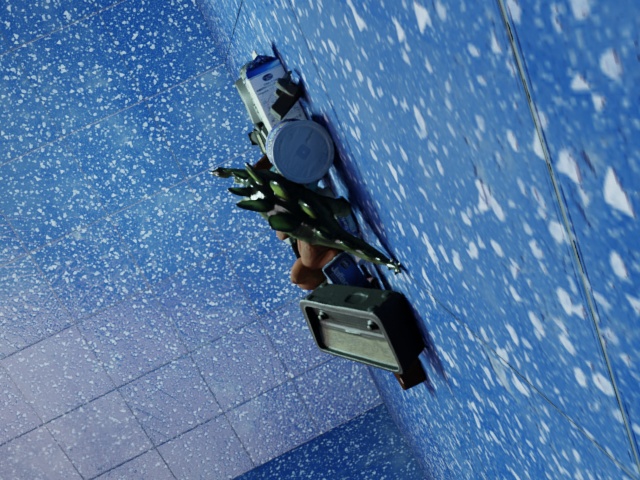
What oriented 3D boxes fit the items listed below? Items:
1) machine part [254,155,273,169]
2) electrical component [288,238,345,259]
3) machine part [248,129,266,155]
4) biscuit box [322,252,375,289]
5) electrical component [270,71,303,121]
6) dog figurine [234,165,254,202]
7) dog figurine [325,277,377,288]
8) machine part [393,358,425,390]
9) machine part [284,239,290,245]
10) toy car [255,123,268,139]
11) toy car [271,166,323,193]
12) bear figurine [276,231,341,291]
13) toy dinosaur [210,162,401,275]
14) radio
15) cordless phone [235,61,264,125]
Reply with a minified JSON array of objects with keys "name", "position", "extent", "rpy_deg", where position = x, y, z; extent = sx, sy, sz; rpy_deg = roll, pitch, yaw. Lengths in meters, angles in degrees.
[{"name":"machine part","position":[-0.079,-0.135,1.363],"extent":[0.201,0.087,0.201],"rpy_deg":[44,-173,-10]},{"name":"electrical component","position":[-0.003,-0.004,1.249],"extent":[0.058,0.134,0.114],"rpy_deg":[-115,0,-55]},{"name":"machine part","position":[-0.162,-0.272,1.475],"extent":[0.084,0.039,0.139],"rpy_deg":[61,170,-21]},{"name":"biscuit box","position":[0.087,0.119,1.081],"extent":[0.202,0.063,0.059],"rpy_deg":[51,176,1]},{"name":"electrical component","position":[-0.063,-0.255,0.952],"extent":[0.045,0.078,0.102],"rpy_deg":[41,-175,-7]},{"name":"dog figurine","position":[-0.133,-0.153,1.576],"extent":[0.191,0.172,0.121],"rpy_deg":[9,128,42]},{"name":"dog figurine","position":[0.068,0.098,1.238],"extent":[0.219,0.108,0.191],"rpy_deg":[105,142,-78]},{"name":"machine part","position":[0.167,0.245,1.178],"extent":[0.179,0.056,0.179],"rpy_deg":[63,177,6]},{"name":"machine part","position":[-0.022,-0.009,1.425],"extent":[0.243,0.079,0.079],"rpy_deg":[11,133,49]},{"name":"toy car","position":[-0.107,-0.270,1.326],"extent":[0.056,0.073,0.202],"rpy_deg":[34,-165,-35]},{"name":"toy car","position":[-0.048,-0.138,1.192],"extent":[0.109,0.103,0.162],"rpy_deg":[53,163,-16]},{"name":"bear figurine","position":[-0.032,0.044,1.163],"extent":[0.120,0.132,0.195],"rpy_deg":[40,130,24]},{"name":"toy dinosaur","position":[-0.036,-0.047,0.954],"extent":[0.472,0.105,0.198],"rpy_deg":[26,-172,27]},{"name":"radio","position":[0.070,0.156,0.997],"extent":[0.230,0.073,0.131],"rpy_deg":[2,121,48]},{"name":"cordless phone","position":[-0.115,-0.334,1.180],"extent":[0.146,0.089,0.184],"rpy_deg":[66,165,-8]}]
